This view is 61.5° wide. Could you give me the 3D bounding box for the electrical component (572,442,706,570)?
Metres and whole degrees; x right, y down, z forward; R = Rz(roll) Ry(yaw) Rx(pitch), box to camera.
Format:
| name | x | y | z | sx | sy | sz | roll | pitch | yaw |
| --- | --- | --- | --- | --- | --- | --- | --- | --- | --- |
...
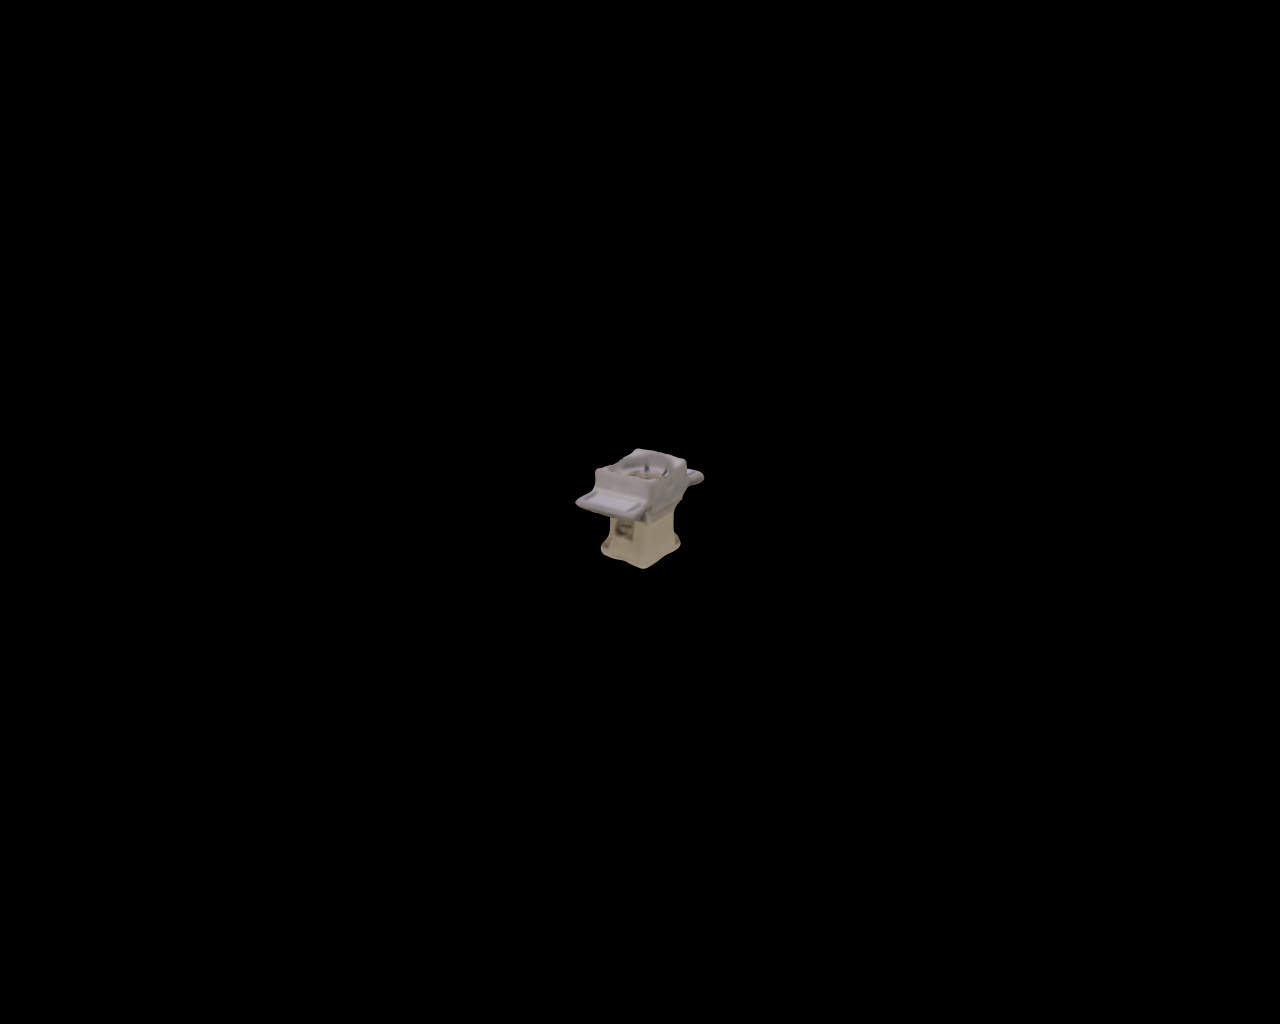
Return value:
| name | x | y | z | sx | sy | sz | roll | pitch | yaw |
| --- | --- | --- | --- | --- | --- | --- | --- | --- | --- |
| electrical component | 0.001 | -0.003 | 0.650 | 0.042 | 0.063 | 0.081 | 17 | 29 | 32 |
